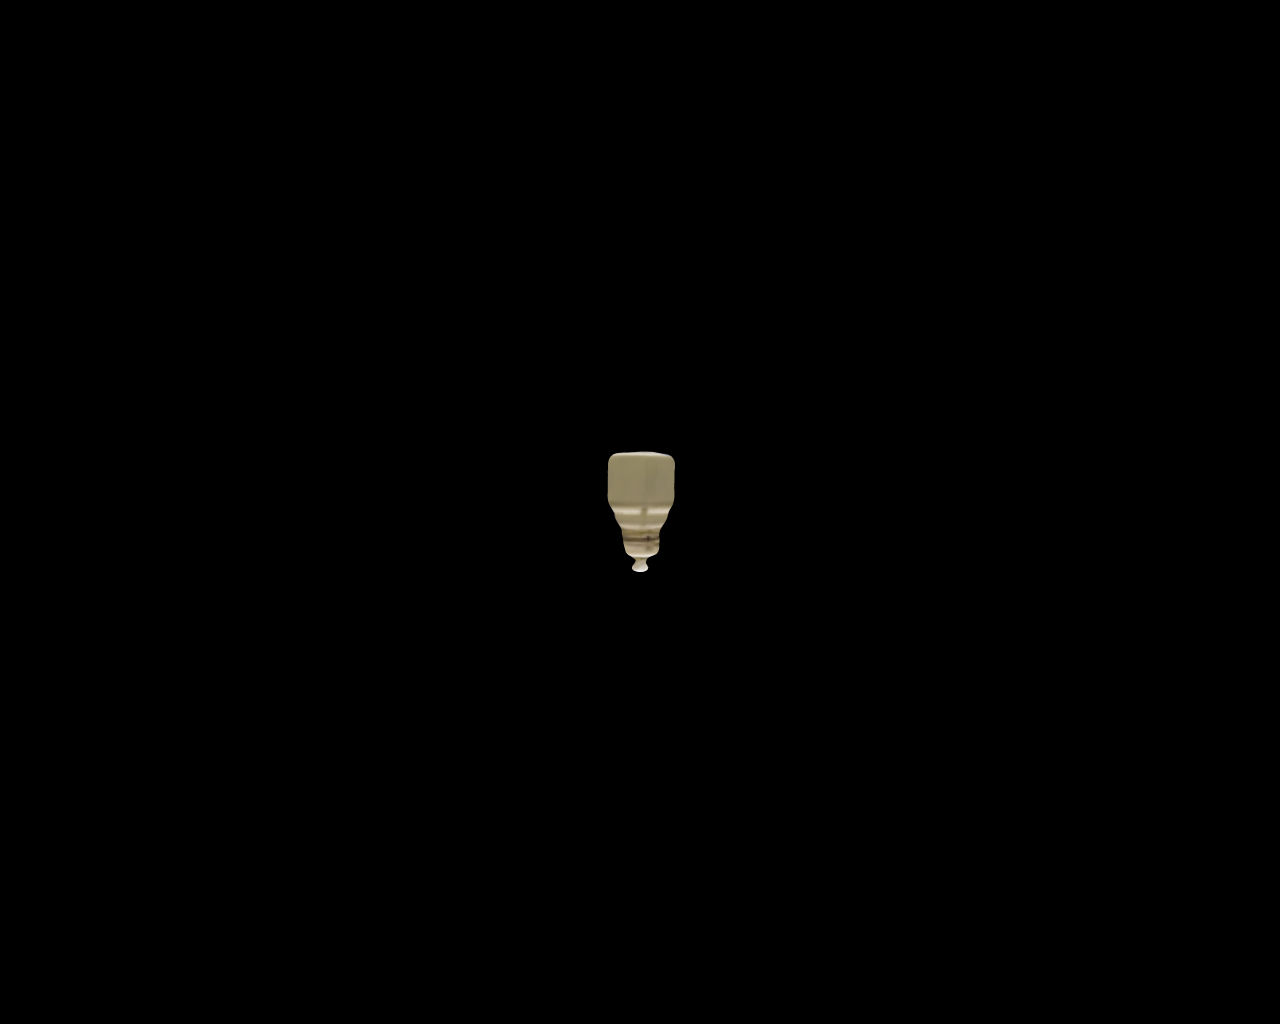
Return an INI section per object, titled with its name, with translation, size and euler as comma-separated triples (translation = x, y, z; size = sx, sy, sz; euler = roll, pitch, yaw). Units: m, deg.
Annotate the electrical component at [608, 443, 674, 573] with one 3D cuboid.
[electrical component]
translation = 0.001, -0.003, 0.650
size = 0.040, 0.078, 0.040
euler = 0, 2, 0
